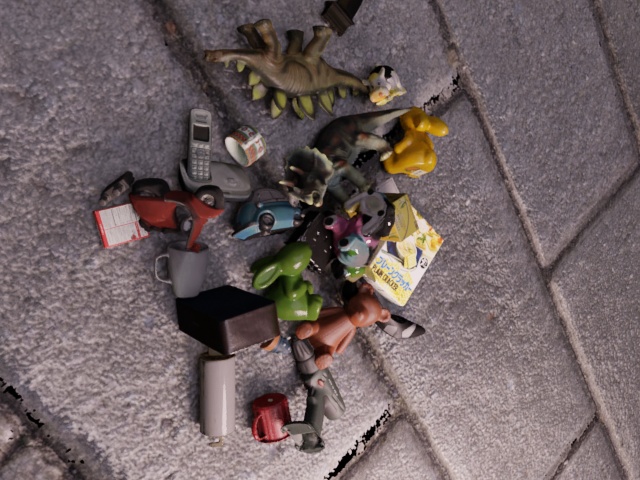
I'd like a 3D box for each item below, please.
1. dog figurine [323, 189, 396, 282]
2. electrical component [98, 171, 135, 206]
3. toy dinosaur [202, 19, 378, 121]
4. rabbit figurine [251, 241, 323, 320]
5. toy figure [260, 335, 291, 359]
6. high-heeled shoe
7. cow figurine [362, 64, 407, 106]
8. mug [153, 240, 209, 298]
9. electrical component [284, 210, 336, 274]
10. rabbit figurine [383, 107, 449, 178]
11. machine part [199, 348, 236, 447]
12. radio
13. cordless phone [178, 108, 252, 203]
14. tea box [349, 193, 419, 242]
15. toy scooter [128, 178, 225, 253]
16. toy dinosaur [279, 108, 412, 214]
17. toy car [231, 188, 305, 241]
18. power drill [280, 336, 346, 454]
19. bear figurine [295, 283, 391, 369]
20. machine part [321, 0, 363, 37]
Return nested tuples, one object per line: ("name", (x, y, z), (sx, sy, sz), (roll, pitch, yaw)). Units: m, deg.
("dog figurine", (0.098, 0.009, 1.213), (0.191, 0.109, 0.219), (-36, 146, -4))
("electrical component", (-0.383, -0.099, 1.013), (0.063, 0.094, 0.021), (-31, 117, 15))
("toy dinosaur", (-0.038, -0.363, 1.178), (0.471, 0.105, 0.198), (-8, 105, -36))
("rabbit figurine", (-0.074, 0.080, 1.195), (0.159, 0.121, 0.170), (4, 109, -11))
("toy figure", (-0.124, 0.208, 1.211), (0.064, 0.058, 0.154), (-48, 121, -13))
("high-heeled shoe", (0.168, 0.162, 1.354), (0.249, 0.086, 0.145), (11, 104, -17))
("cow figurine", (0.146, -0.372, 1.265), (0.098, 0.068, 0.167), (65, 24, -7))
("mug", (-0.280, 0.063, 1.086), (0.109, 0.081, 0.107), (-7, 108, -36))
("electrical component", (-0.003, -0.004, 1.261), (0.114, 0.058, 0.134), (46, 73, -29))
("rabbit figurine", (0.234, -0.258, 1.339), (0.122, 0.162, 0.173), (8, 74, -20))
("machine part", (-0.219, 0.327, 1.153), (0.079, 0.079, 0.243), (-3, 96, -31))
("radio", (-0.185, 0.151, 1.068), (0.131, 0.230, 0.073), (-13, 103, -34))
("cordless phone", (-0.214, -0.170, 1.101), (0.146, 0.089, 0.184), (2, 90, -31))
("tea box", (0.145, -0.057, 1.278), (0.068, 0.170, 0.098), (-33, 110, -25))
("toy scooter", (-0.273, -0.043, 1.022), (0.184, 0.075, 0.135), (7, 111, 3))
("toy dinosaur", (0.053, -0.209, 1.240), (0.192, 0.131, 0.405), (36, 63, -11))
("toy car", (-0.117, -0.062, 1.161), (0.161, 0.109, 0.103), (-13, 85, -38))
("power drill", (-0.026, 0.362, 1.233), (0.231, 0.086, 0.207), (59, 22, -24))
("bear figurine", (0.059, 0.193, 1.245), (0.196, 0.132, 0.120), (-30, 89, 11))
("machine part", (0.062, -0.549, 1.252), (0.084, 0.039, 0.139), (40, 77, -23))
